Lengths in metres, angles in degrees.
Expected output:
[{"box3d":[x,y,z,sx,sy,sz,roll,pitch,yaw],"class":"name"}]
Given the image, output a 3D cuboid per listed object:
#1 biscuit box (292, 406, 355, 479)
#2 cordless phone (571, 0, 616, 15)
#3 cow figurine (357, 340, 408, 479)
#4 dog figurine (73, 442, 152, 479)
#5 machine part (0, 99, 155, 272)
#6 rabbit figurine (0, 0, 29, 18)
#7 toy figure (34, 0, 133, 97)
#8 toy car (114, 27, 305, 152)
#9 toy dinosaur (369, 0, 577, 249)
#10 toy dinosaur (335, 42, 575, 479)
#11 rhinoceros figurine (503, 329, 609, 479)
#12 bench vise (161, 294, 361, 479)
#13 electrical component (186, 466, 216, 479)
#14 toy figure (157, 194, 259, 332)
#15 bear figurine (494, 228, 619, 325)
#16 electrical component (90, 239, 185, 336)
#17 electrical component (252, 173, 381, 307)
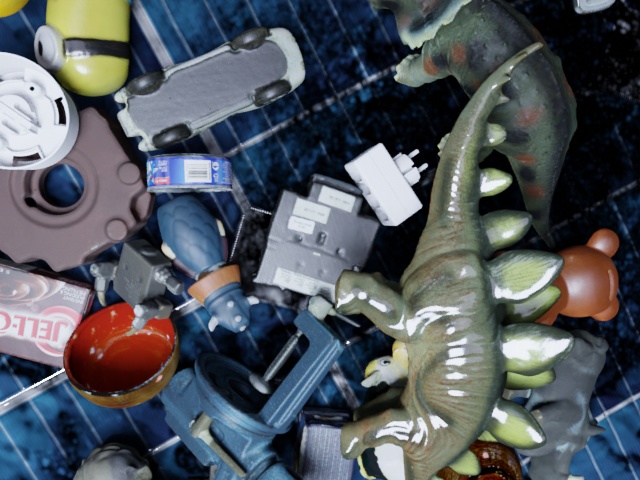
[{"box3d":[-0.004,0.296,0.610,0.063,0.059,0.202,8,93,-9],"class":"biscuit box"},{"box3d":[0.244,-0.328,0.576,0.147,0.089,0.184,-15,101,-5],"class":"cordless phone"},{"box3d":[0.080,0.190,0.607,0.098,0.068,0.167,-7,95,19],"class":"cow figurine"},{"box3d":[-0.156,0.289,0.540,0.172,0.121,0.190,-25,100,27],"class":"dog figurine"},{"box3d":[-0.266,-0.056,0.552,0.179,0.056,0.179,0,94,-5],"class":"machine part"},{"box3d":[-0.320,-0.263,0.491,0.173,0.121,0.162,32,70,18],"class":"rabbit figurine"},{"box3d":[-0.223,-0.234,0.530,0.089,0.082,0.180,14,90,-7],"class":"toy figure"},{"box3d":[-0.113,-0.158,0.562,0.202,0.056,0.073,-24,104,-3],"class":"toy car"},{"box3d":[0.174,-0.152,0.527,0.131,0.192,0.404,-41,97,0],"class":"toy dinosaur"},{"box3d":[0.119,0.069,0.493,0.199,0.105,0.470,2,103,15],"class":"toy dinosaur"},{"box3d":[0.279,0.195,0.632,0.112,0.073,0.190,14,91,-18],"class":"rhinoceros figurine"},{"box3d":[-0.048,0.168,0.533,0.240,0.224,0.128,-54,142,2],"class":"bench vise"},{"box3d":[-0.105,0.267,0.614,0.094,0.021,0.063,4,94,-6],"class":"electrical component"},{"box3d":[-0.117,0.026,0.565,0.064,0.058,0.154,-29,85,10],"class":"toy figure"},{"box3d":[0.231,0.051,0.601,0.196,0.132,0.120,-18,108,-25],"class":"bear figurine"},{"box3d":[-0.189,0.046,0.551,0.102,0.045,0.078,40,121,24],"class":"electrical component"},{"box3d":[-0.001,-0.002,0.586,0.115,0.058,0.134,20,92,-10],"class":"electrical component"}]
